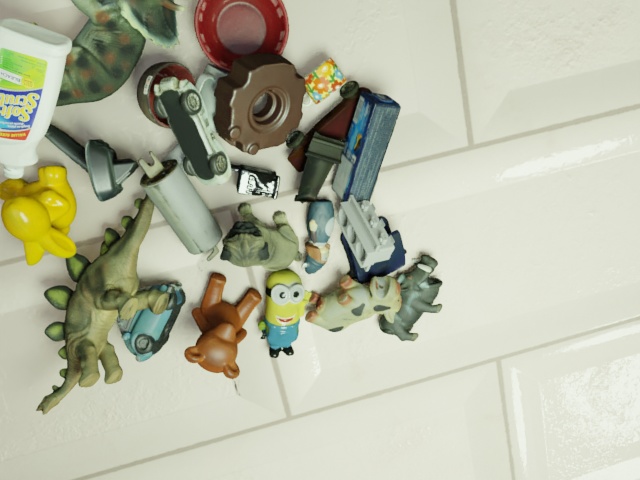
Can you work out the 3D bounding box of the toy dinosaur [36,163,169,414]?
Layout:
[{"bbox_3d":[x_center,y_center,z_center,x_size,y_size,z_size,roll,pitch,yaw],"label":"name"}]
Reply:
[{"bbox_3d":[-0.382,0.089,0.961,0.199,0.105,0.471,28,84,23],"label":"toy dinosaur"}]

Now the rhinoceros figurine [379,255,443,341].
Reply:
[{"bbox_3d":[0.195,0.121,1.135,0.112,0.073,0.190,29,101,-6],"label":"rhinoceros figurine"}]

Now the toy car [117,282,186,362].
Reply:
[{"bbox_3d":[-0.334,0.145,1.033,0.103,0.109,0.161,24,92,2],"label":"toy car"}]

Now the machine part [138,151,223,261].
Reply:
[{"bbox_3d":[-0.248,-0.058,0.978,0.079,0.079,0.243,-29,125,-1],"label":"machine part"}]

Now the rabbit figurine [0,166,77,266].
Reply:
[{"bbox_3d":[-0.490,-0.038,0.915,0.122,0.173,0.162,-11,103,-10],"label":"rabbit figurine"}]

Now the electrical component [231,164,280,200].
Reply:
[{"bbox_3d":[-0.137,-0.113,1.005,0.119,0.075,0.047,7,103,-16],"label":"electrical component"}]

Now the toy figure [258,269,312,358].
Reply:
[{"bbox_3d":[-0.079,0.146,1.086,0.082,0.089,0.180,-15,122,-38],"label":"toy figure"}]

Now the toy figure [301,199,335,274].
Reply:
[{"bbox_3d":[-0.004,-0.003,1.064,0.064,0.058,0.154,-5,107,-35],"label":"toy figure"}]

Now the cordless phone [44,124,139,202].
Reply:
[{"bbox_3d":[-0.409,-0.150,0.911,0.184,0.147,0.088,39,85,-15],"label":"cordless phone"}]

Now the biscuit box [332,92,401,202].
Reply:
[{"bbox_3d":[0.084,-0.170,1.001,0.063,0.059,0.202,-1,124,-30],"label":"biscuit box"}]

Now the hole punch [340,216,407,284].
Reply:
[{"bbox_3d":[0.113,0.028,1.084,0.142,0.092,0.115,-24,112,-6],"label":"hole punch"}]

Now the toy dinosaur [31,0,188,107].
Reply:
[{"bbox_3d":[-0.372,-0.314,0.892,0.192,0.131,0.404,37,103,-16],"label":"toy dinosaur"}]

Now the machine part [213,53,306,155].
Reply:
[{"bbox_3d":[-0.102,-0.236,0.937,0.179,0.056,0.179,-29,141,-28],"label":"machine part"}]

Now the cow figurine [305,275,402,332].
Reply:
[{"bbox_3d":[0.079,0.129,1.075,0.195,0.085,0.127,-32,129,34],"label":"cow figurine"}]

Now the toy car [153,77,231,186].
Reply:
[{"bbox_3d":[-0.214,-0.181,0.912,0.074,0.056,0.201,0,128,27],"label":"toy car"}]

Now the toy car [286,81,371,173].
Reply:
[{"bbox_3d":[0.021,-0.210,1.016,0.202,0.053,0.089,-42,129,5],"label":"toy car"}]

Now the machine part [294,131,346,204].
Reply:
[{"bbox_3d":[-0.006,-0.129,0.999,0.084,0.039,0.138,11,116,-32],"label":"machine part"}]

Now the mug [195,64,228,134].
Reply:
[{"bbox_3d":[-0.185,-0.244,0.945,0.081,0.109,0.107,29,107,13],"label":"mug"}]

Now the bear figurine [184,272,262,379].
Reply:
[{"bbox_3d":[-0.183,0.161,1.011,0.120,0.196,0.132,27,99,-13],"label":"bear figurine"}]

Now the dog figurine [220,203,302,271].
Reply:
[{"bbox_3d":[-0.098,0.020,0.989,0.172,0.191,0.121,13,103,-15],"label":"dog figurine"}]
